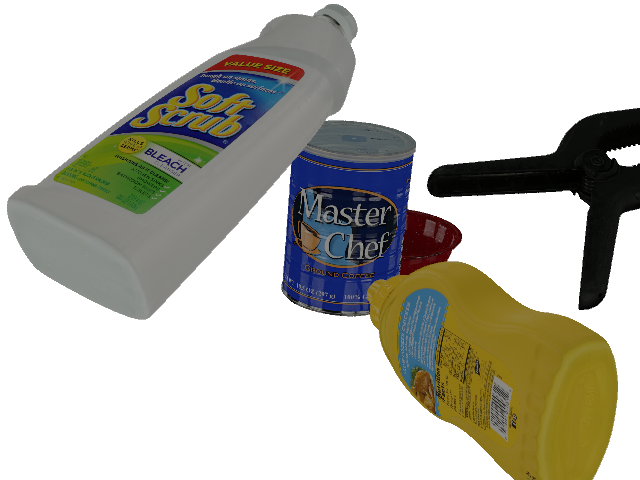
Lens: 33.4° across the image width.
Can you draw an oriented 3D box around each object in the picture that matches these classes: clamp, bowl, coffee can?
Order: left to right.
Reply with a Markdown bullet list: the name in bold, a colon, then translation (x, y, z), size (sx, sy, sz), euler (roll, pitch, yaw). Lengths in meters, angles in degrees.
- **coffee can**: translation (0.022, -0.021, 0.902), size (0.103, 0.140, 0.103), euler (4, 21, -2)
- **bowl**: translation (0.064, 0.014, 1.103), size (0.162, 0.055, 0.162), euler (1, 19, -1)
- **clamp**: translation (0.209, -0.039, 0.802), size (0.209, 0.036, 0.165), euler (-26, 52, -19)

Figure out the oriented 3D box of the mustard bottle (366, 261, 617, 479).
- **mustard bottle**: translation (0.087, 0.066, 0.634), size (0.058, 0.096, 0.192), euler (-14, 27, -29)

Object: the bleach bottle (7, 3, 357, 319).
- **bleach bottle**: translation (-0.063, -0.067, 0.643), size (0.103, 0.068, 0.250), euler (23, 54, 26)
